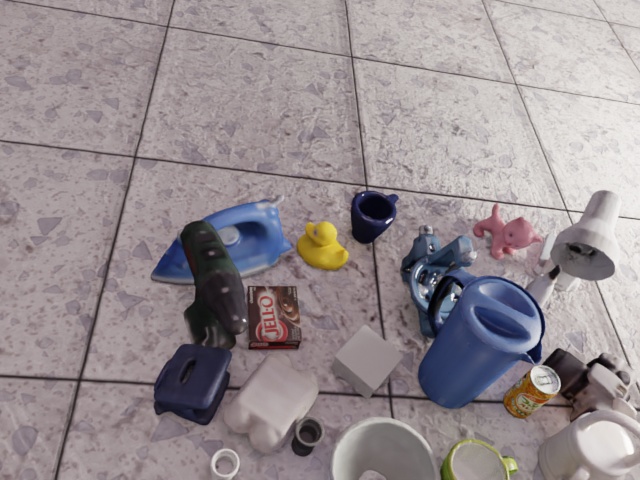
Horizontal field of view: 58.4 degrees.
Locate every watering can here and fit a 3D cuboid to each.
[{"bbox_3d":[0.434,0.316,0.893,0.101,0.194,0.173,24,50,5],"label":"watering can"}]

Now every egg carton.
[{"bbox_3d":[-0.073,0.251,0.890,0.107,0.069,0.150,31,51,11],"label":"egg carton"}]

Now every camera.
[{"bbox_3d":[0.476,0.245,1.024,0.136,0.101,0.143,41,53,18],"label":"camera"}]

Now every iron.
[{"bbox_3d":[-0.176,-0.006,1.024,0.259,0.141,0.118,-18,58,-27],"label":"iron"}]

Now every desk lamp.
[{"bbox_3d":[0.520,0.011,1.152,0.118,0.213,0.203,28,50,9],"label":"desk lamp"}]

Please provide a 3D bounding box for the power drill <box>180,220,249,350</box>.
[{"bbox_3d":[-0.167,0.092,0.902,0.076,0.208,0.229,-12,56,-23],"label":"power drill"}]

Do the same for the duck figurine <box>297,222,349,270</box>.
[{"bbox_3d":[0.010,0.004,1.103,0.104,0.086,0.078,27,50,8],"label":"duck figurine"}]

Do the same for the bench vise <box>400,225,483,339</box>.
[{"bbox_3d":[0.207,0.044,1.036,0.122,0.220,0.207,-11,56,-23],"label":"bench vise"}]

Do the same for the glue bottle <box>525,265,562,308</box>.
[{"bbox_3d":[0.407,0.100,1.075,0.037,0.173,0.078,26,50,7],"label":"glue bottle"}]

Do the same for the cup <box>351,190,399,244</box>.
[{"bbox_3d":[0.108,-0.044,1.162,0.118,0.095,0.091,-31,65,-33],"label":"cup"}]

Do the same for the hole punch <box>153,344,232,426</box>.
[{"bbox_3d":[-0.195,0.214,0.873,0.101,0.091,0.109,20,49,1],"label":"hole punch"}]

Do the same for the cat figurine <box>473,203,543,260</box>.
[{"bbox_3d":[0.399,-0.022,1.209,0.067,0.118,0.127,-18,58,-27],"label":"cat figurine"}]

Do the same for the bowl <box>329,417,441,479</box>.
[{"bbox_3d":[0.089,0.355,0.847,0.167,0.075,0.167,8,50,-9],"label":"bowl"}]
